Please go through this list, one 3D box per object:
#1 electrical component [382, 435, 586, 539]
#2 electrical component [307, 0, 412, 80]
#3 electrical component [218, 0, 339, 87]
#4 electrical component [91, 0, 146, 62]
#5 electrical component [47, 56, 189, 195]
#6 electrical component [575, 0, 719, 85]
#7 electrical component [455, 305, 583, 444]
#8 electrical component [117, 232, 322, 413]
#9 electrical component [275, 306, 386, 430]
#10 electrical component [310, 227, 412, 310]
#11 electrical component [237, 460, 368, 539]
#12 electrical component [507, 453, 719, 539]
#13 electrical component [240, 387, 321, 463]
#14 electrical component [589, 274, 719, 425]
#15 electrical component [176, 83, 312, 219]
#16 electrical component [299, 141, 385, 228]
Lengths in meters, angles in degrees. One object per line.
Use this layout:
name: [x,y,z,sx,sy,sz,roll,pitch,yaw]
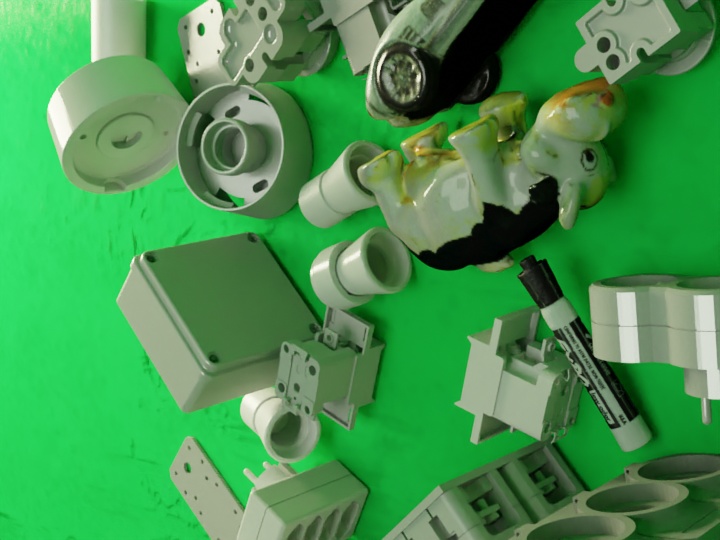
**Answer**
electrical component: [0.050,0.188,0.658,0.060,0.105,0.186,55,131,21]
electrical component: [0.012,-0.156,0.670,0.081,0.042,0.063,-23,85,45]
electrical component: [-0.052,-0.158,0.721,0.078,0.057,0.058,-49,65,39]
electrical component: [-0.195,-0.178,0.869,0.043,0.043,0.081,18,111,41]
electrical component: [-0.189,-0.117,0.834,0.060,0.108,0.108,58,132,27]
electrical component: [0.146,-0.120,0.533,0.066,0.055,0.048,-38,73,42]
electrical component: [0.096,0.066,0.633,0.064,0.042,0.081,25,116,38]
electrical component: [-0.100,0.035,0.773,0.108,0.109,0.056,54,133,23]
electrical component: [-0.022,0.068,0.735,0.042,0.064,0.081,27,116,37]
electrical component: [0.000,0.000,0.712,0.055,0.045,0.045,-21,83,45]
electrical component: [-0.053,0.163,0.770,0.076,0.083,0.047,37,123,33]
electrical component: [0.139,0.141,0.528,0.089,0.150,0.061,-8,94,45]
electrical component: [-0.062,0.110,0.792,0.065,0.044,0.044,25,117,60]
electrical component: [0.180,0.043,0.536,0.138,0.052,0.073,1,99,45]
electrical component: [-0.081,-0.086,0.773,0.099,0.064,0.099,1,92,26]
electrical component: [-0.011,-0.053,0.715,0.065,0.044,0.044,-28,79,49]
